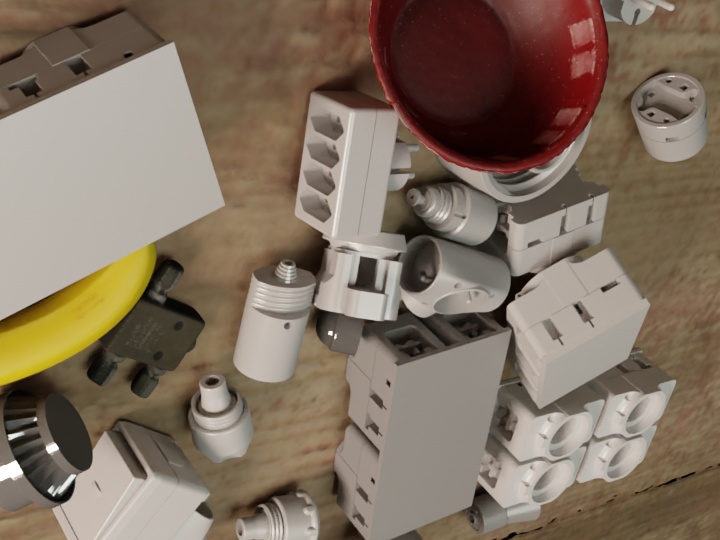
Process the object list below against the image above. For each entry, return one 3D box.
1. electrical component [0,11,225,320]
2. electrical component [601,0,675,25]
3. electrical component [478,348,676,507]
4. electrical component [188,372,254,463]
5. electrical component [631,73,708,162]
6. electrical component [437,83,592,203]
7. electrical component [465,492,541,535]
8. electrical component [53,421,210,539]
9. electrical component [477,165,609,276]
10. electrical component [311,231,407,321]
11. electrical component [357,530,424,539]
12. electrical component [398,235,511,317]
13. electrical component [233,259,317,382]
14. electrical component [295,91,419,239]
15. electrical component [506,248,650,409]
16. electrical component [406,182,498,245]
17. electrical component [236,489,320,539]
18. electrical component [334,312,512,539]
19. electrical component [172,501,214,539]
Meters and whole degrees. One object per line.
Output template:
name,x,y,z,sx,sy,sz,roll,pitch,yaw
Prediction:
electrical component,-0.177,-0.046,0.557,0.186,0.060,0.105,-29,135,-18
electrical component,0.174,-0.187,0.714,0.066,0.077,0.047,-9,126,-34
electrical component,0.201,0.147,1.001,0.186,0.060,0.105,-9,126,-34
electrical component,-0.097,0.098,0.741,0.043,0.043,0.062,-24,132,-23
electrical component,0.243,-0.118,0.839,0.055,0.055,0.047,-41,140,-6
electrical component,0.112,-0.098,0.744,0.108,0.060,0.108,-21,132,-25
electrical component,0.133,0.226,1.022,0.065,0.044,0.044,-14,129,-24
electrical component,-0.161,0.158,0.723,0.096,0.062,0.061,-51,137,6
electrical component,0.139,-0.036,0.820,0.089,0.050,0.055,-21,132,-25
electrical component,0.000,0.000,0.725,0.058,0.078,0.057,9,93,-14
electrical component,0.021,0.246,0.921,0.079,0.077,0.043,-8,126,-33
electrical component,0.056,0.011,0.788,0.077,0.044,0.079,14,146,-42
electrical component,-0.056,0.030,0.721,0.043,0.043,0.081,-6,124,-35
electrical component,0.006,-0.068,0.685,0.076,0.047,0.083,-6,115,-35
electrical component,0.166,0.047,0.854,0.089,0.061,0.150,-29,159,-4
electrical component,0.063,-0.043,0.763,0.078,0.040,0.040,15,111,-43
electrical component,-0.066,0.199,0.843,0.062,0.048,0.048,-1,122,-30
electrical component,0.045,0.119,0.856,0.105,0.060,0.186,-14,129,-30
electrical component,-0.138,0.199,0.785,0.077,0.043,0.079,-46,138,0
